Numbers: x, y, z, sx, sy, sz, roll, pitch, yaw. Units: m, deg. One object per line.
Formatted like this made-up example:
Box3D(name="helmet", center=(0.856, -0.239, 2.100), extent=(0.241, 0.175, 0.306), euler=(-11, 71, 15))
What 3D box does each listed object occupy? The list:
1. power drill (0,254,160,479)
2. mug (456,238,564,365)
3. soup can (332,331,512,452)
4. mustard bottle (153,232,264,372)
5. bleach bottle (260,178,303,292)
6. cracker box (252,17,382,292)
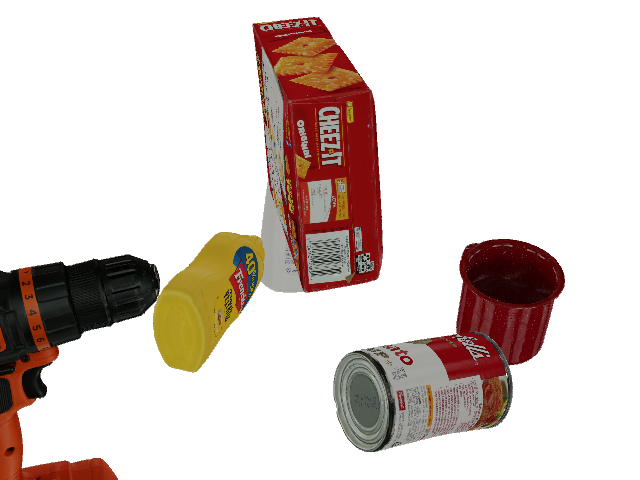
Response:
Box3D(name="power drill", center=(-0.182, 0.104, 0.689), extent=(0.184, 0.188, 0.057), euler=(-12, 26, -9))
Box3D(name="mug", center=(0.162, 0.052, 0.976), extent=(0.093, 0.081, 0.117), euler=(-17, 43, -22))
Box3D(name="soup can", center=(0.068, 0.101, 0.715), extent=(0.102, 0.068, 0.069), euler=(-5, 3, -32))
Box3D(name="mustard bottle", center=(-0.105, 0.046, 1.101), extent=(0.058, 0.096, 0.191), euler=(9, 31, 17))
Box3D(name="bleach bottle", center=(-0.013, -0.066, 1.259), extent=(0.102, 0.251, 0.068), euler=(-3, 22, -30))
Box3D(name="cracker box", center=(-0.005, -0.080, 0.897), extent=(0.072, 0.164, 0.214), euler=(-8, 27, -7))
